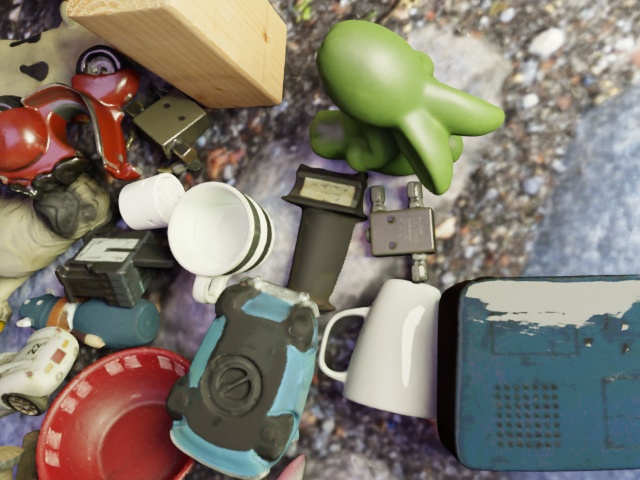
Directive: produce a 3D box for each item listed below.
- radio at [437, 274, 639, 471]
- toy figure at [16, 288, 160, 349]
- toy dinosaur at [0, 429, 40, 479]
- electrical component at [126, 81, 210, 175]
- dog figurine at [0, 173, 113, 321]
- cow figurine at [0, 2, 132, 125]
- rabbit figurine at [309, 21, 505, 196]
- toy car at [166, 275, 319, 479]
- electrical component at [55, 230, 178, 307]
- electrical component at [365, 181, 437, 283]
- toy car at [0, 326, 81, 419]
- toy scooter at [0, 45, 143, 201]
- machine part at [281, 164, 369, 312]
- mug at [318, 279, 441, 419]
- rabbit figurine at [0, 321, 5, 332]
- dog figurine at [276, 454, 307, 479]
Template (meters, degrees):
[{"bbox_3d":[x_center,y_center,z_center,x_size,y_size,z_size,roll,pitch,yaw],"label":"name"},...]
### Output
[{"bbox_3d":[0.202,0.091,0.389,0.230,0.073,0.131,-2,83,0],"label":"radio"},{"bbox_3d":[-0.247,0.085,0.566,0.155,0.064,0.057,0,100,17],"label":"toy figure"},{"bbox_3d":[-0.403,0.321,0.571,0.472,0.105,0.198,-14,83,19],"label":"toy dinosaur"},{"bbox_3d":[-0.163,-0.117,0.573,0.102,0.045,0.078,34,66,15],"label":"electrical component"},{"bbox_3d":[-0.340,-0.029,0.599,0.190,0.121,0.172,-44,80,-4],"label":"dog figurine"},{"bbox_3d":[-0.298,-0.197,0.605,0.195,0.085,0.127,-1,90,19],"label":"cow figurine"},{"bbox_3d":[0.053,-0.103,0.433,0.159,0.170,0.121,39,97,18],"label":"rabbit figurine"},{"bbox_3d":[-0.058,0.117,0.480,0.109,0.103,0.161,17,81,11],"label":"toy car"},{"bbox_3d":[-0.193,0.027,0.544,0.119,0.075,0.047,0,127,7],"label":"electrical component"},{"bbox_3d":[0.074,-0.006,0.495,0.063,0.021,0.094,-6,83,17],"label":"electrical component"},{"bbox_3d":[-0.313,0.144,0.548,0.202,0.073,0.056,-25,120,34],"label":"toy car"},{"bbox_3d":[-0.247,-0.097,0.529,0.184,0.075,0.135,-30,83,0],"label":"toy scooter"},{"bbox_3d":[-0.001,-0.002,0.511,0.084,0.039,0.138,10,85,10],"label":"machine part"},{"bbox_3d":[0.058,0.087,0.462,0.110,0.080,0.107,12,79,11],"label":"mug"},{"bbox_3d":[-0.445,0.123,0.590,0.122,0.173,0.162,23,47,18],"label":"rabbit figurine"},{"bbox_3d":[-0.098,0.272,0.464,0.191,0.108,0.219,40,87,-1],"label":"dog figurine"}]
